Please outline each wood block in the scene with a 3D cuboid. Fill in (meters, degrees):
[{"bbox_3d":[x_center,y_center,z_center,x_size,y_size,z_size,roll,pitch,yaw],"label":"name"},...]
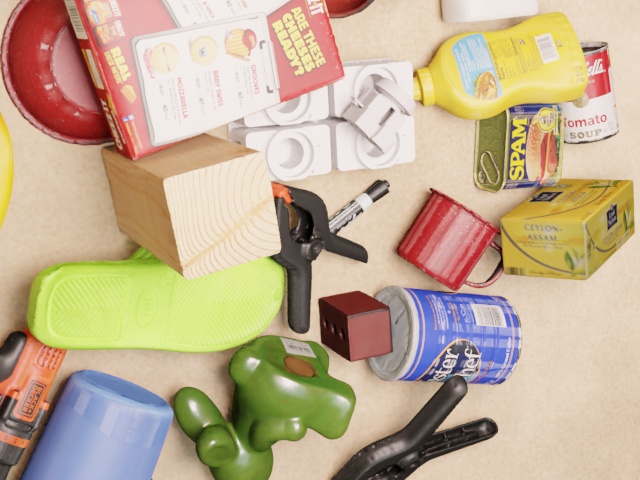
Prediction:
[{"bbox_3d":[-0.121,-0.039,0.959,0.090,0.206,0.090,-17,108,-22],"label":"wood block"}]

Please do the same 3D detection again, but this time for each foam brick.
[{"bbox_3d":[0.037,0.090,1.135,0.051,0.078,0.053,-10,104,-22],"label":"foam brick"}]

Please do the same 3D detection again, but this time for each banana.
[{"bbox_3d":[-0.319,-0.024,0.965,0.069,0.037,0.198,30,88,-30],"label":"banana"}]

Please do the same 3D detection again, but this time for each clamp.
[{"bbox_3d":[-0.007,0.001,1.084,0.120,0.039,0.171,-46,137,-32],"label":"clamp"},{"bbox_3d":[0.104,0.238,1.198,0.210,0.036,0.164,-37,144,9],"label":"clamp"}]

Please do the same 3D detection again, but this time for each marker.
[{"bbox_3d":[0.027,-0.025,1.137,0.121,0.020,0.020,-39,115,-13],"label":"marker"}]

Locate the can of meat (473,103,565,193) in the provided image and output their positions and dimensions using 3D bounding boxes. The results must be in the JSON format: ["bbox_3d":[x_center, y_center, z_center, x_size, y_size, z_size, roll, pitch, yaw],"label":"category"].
[{"bbox_3d":[0.223,-0.106,1.190,0.083,0.058,0.102,-5,104,-27],"label":"can of meat"}]

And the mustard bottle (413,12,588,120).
[{"bbox_3d":[0.178,-0.177,1.130,0.191,0.058,0.096,-13,71,-2],"label":"mustard bottle"}]

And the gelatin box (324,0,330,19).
[{"bbox_3d":[-0.043,-0.236,1.025,0.089,0.030,0.073,-8,111,18],"label":"gelatin box"}]

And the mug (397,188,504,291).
[{"bbox_3d":[0.146,0.008,1.157,0.117,0.093,0.081,33,92,-6],"label":"mug"}]

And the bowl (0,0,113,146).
[{"bbox_3d":[-0.206,-0.164,0.977,0.161,0.055,0.162,-6,104,-23],"label":"bowl"}]

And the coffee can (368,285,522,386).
[{"bbox_3d":[0.134,0.106,1.170,0.140,0.103,0.103,6,99,-26],"label":"coffee can"}]

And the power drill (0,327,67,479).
[{"bbox_3d":[-0.336,0.141,0.959,0.187,0.057,0.184,33,74,-41],"label":"power drill"}]

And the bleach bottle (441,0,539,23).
[{"bbox_3d":[0.168,-0.356,1.105,0.102,0.068,0.251,-11,104,-24],"label":"bleach bottle"}]

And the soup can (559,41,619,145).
[{"bbox_3d":[0.297,-0.166,1.203,0.068,0.069,0.102,-19,108,-20],"label":"soup can"}]

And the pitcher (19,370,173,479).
[{"bbox_3d":[-0.225,0.257,1.027,0.145,0.149,0.243,22,88,14],"label":"pitcher"}]

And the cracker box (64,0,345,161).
[{"bbox_3d":[-0.103,-0.185,0.946,0.213,0.072,0.164,-24,110,-19],"label":"cracker box"}]
